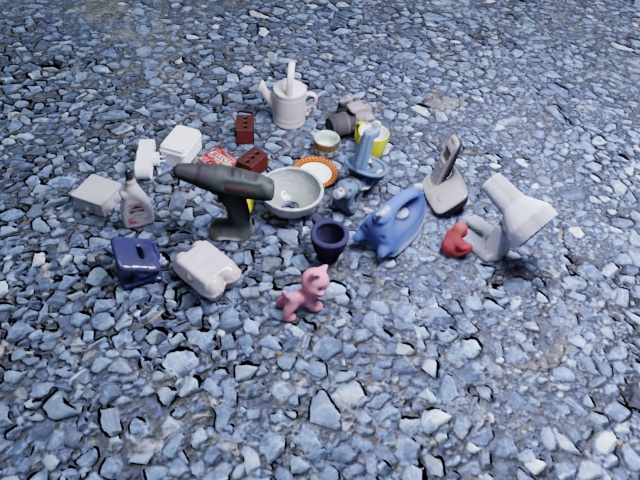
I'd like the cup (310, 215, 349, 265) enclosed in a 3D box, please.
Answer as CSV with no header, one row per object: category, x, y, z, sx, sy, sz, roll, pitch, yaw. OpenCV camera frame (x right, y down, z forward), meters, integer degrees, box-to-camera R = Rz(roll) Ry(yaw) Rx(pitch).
cup,0.013,0.005,1.364,0.092,0.095,0.117,-24,54,-25

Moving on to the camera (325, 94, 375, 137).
camera,0.081,-0.367,1.703,0.137,0.101,0.143,-18,52,-20

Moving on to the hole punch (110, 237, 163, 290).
hole punch,-0.413,0.040,1.293,0.101,0.091,0.108,-16,51,-19

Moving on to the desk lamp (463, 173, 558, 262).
desk lamp,0.438,-0.045,1.370,0.118,0.213,0.202,-32,58,-29

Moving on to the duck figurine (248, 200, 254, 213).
duck figurine,-0.209,-0.123,1.464,0.078,0.086,0.104,-15,51,-18

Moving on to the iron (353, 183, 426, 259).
iron,0.198,-0.072,1.420,0.118,0.141,0.259,34,54,23

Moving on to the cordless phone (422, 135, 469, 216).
cordless phone,0.338,-0.167,1.490,0.094,0.185,0.147,-9,49,-13

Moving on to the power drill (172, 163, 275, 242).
power drill,-0.222,-0.092,1.352,0.229,0.208,0.075,1,48,-5

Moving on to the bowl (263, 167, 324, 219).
bowl,-0.074,-0.109,1.472,0.167,0.075,0.167,3,48,-3

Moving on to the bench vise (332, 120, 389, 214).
bench vise,0.111,-0.181,1.457,0.121,0.220,0.207,15,48,9

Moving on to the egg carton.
egg carton,-0.258,0.068,1.297,0.150,0.069,0.107,34,53,23

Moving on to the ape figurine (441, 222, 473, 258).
ape figurine,0.338,-0.006,1.408,0.076,0.092,0.077,-10,50,-14

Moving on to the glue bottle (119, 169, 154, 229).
glue bottle,-0.443,-0.102,1.362,0.078,0.173,0.037,-18,52,-20

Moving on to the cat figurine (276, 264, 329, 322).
cat figurine,-0.031,0.107,1.252,0.128,0.118,0.067,-20,53,-22

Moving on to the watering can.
watering can,-0.097,-0.430,1.679,0.173,0.194,0.100,-11,50,-15
